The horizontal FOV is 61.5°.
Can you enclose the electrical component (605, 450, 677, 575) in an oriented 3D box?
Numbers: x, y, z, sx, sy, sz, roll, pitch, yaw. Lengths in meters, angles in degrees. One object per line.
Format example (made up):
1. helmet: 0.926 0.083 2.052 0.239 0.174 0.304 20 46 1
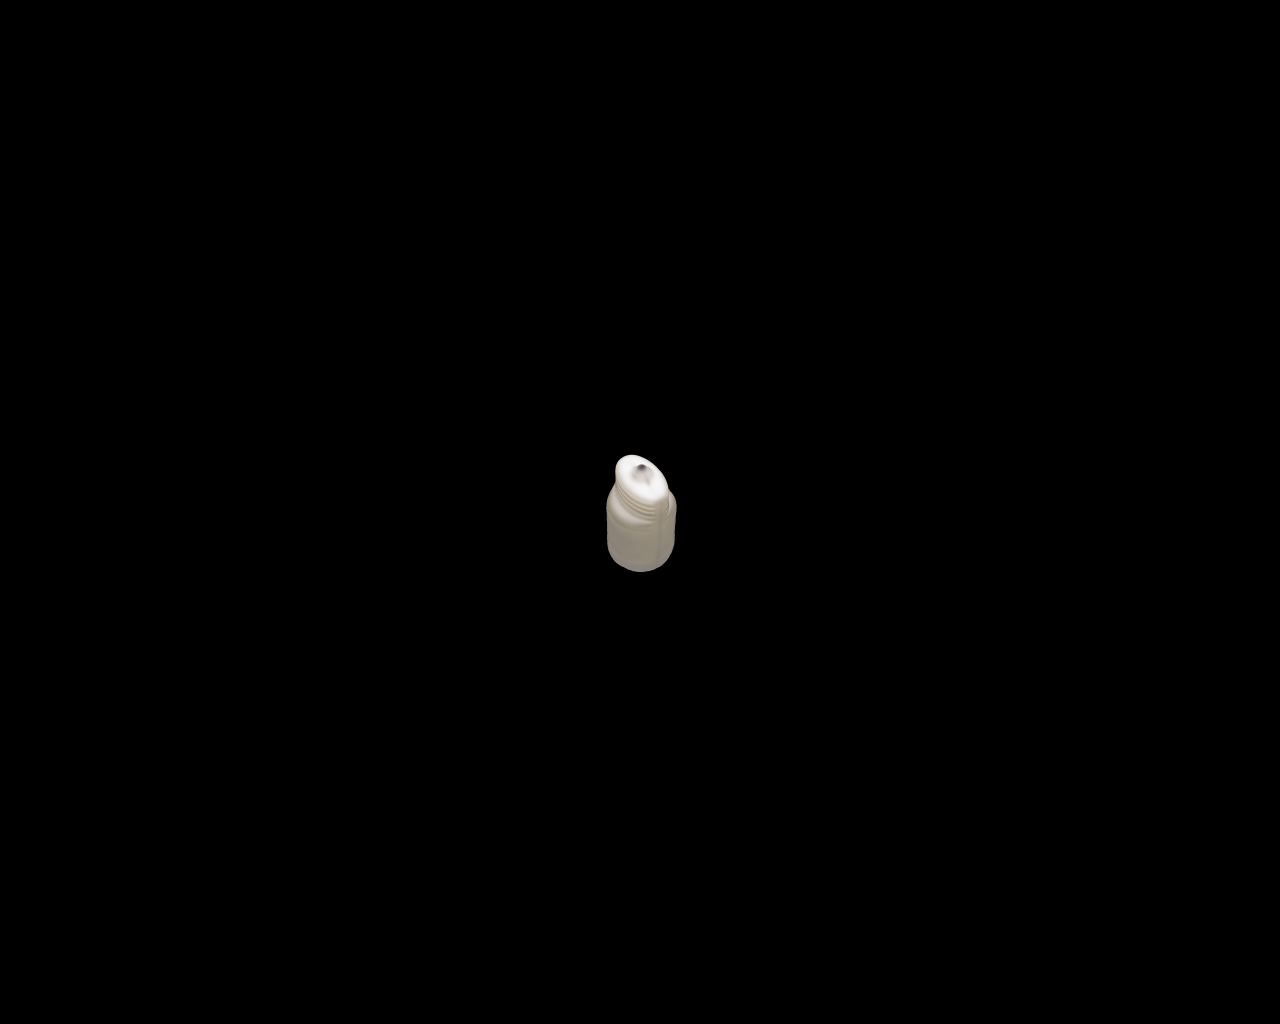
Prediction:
1. electrical component: 0.001 -0.003 0.650 0.043 0.043 0.080 0 -38 0
